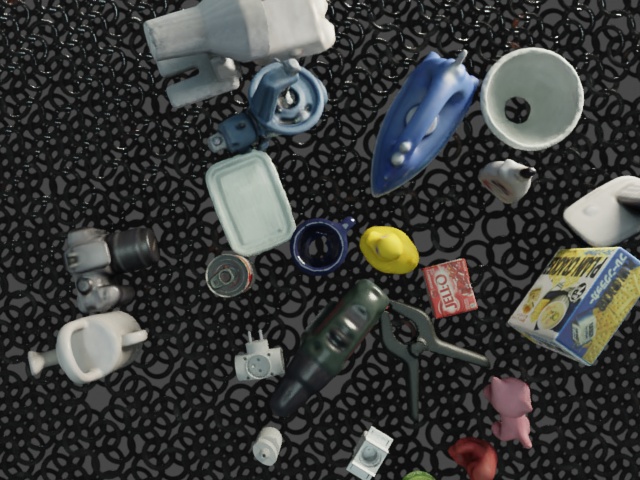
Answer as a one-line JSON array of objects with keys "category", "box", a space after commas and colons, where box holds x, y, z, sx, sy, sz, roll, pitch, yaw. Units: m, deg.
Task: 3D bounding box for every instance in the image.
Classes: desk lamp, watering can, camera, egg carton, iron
[{"category": "desk lamp", "box": [-0.175, -0.303, 0.895, 0.203, 0.213, 0.118, -21, 88, 0]}, {"category": "watering can", "box": [-0.363, 0.173, 0.894, 0.173, 0.194, 0.101, -36, 88, 0]}, {"category": "camera", "box": [-0.338, 0.040, 0.944, 0.137, 0.101, 0.143, -13, 88, 1]}, {"category": "egg carton", "box": [-0.054, -0.356, 0.967, 0.150, 0.069, 0.107, -16, 88, 0]}, {"category": "iron", "box": [0.160, -0.185, 0.923, 0.118, 0.141, 0.258, 31, 89, 2]}]

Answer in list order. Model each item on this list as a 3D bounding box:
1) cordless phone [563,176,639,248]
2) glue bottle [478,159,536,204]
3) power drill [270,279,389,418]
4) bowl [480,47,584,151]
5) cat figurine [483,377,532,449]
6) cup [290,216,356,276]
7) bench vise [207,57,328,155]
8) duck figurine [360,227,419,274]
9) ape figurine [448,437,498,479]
[{"category": "cordless phone", "box": [0.482, -0.044, 0.892, 0.147, 0.185, 0.094, -34, 88, 0]}, {"category": "glue bottle", "box": [0.303, -0.098, 0.902, 0.078, 0.173, 0.037, 39, 89, 2]}, {"category": "power drill", "box": [0.014, 0.159, 0.881, 0.075, 0.208, 0.230, 39, 89, 2]}, {"category": "bowl", "box": [0.342, -0.227, 0.955, 0.167, 0.074, 0.167, 0, 88, 1]}, {"category": "cat figurine", "box": [0.310, 0.271, 0.919, 0.067, 0.117, 0.128, -17, 88, 1]}, {"category": "cup", "box": [0.009, 0.003, 0.943, 0.118, 0.095, 0.092, -40, 88, 0]}, {"category": "bench vise", "box": [-0.077, -0.197, 0.887, 0.121, 0.219, 0.207, 40, 89, 2]}, {"category": "duck figurine", "box": [0.117, 0.016, 0.945, 0.104, 0.086, 0.077, 30, 89, 2]}, {"category": "ape figurine", "box": [0.256, 0.365, 0.930, 0.076, 0.092, 0.078, -10, 88, 1]}]
